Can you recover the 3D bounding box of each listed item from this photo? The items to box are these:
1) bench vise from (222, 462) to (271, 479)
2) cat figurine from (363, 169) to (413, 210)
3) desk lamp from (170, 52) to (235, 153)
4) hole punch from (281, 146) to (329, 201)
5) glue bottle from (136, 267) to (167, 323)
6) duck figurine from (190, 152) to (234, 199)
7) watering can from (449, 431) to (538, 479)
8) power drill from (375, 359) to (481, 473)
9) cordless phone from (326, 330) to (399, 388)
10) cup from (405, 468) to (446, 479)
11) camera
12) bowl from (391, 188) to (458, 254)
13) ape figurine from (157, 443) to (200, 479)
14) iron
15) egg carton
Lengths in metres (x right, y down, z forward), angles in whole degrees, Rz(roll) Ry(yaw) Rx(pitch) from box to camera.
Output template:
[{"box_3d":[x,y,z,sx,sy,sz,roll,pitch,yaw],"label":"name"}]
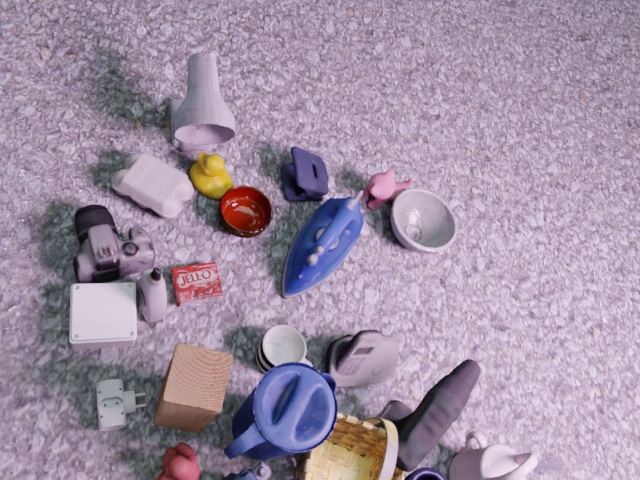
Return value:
[{"box_3d":[-0.156,0.417,0.868,0.121,0.219,0.207,29,57,-5],"label":"bench vise"},{"box_3d":[0.157,-0.122,1.329,0.128,0.117,0.067,-7,67,-24],"label":"cat figurine"},{"box_3d":[-0.251,-0.266,1.186,0.118,0.213,0.203,-1,65,-22],"label":"desk lamp"},{"box_3d":[-0.027,-0.149,1.286,0.101,0.091,0.108,-1,65,-22],"label":"hole punch"},{"box_3d":[-0.295,0.085,1.012,0.037,0.173,0.078,-19,72,-28],"label":"glue bottle"},{"box_3d":[-0.223,-0.142,1.209,0.104,0.086,0.078,41,57,3],"label":"duck figurine"},{"box_3d":[0.336,0.440,1.064,0.173,0.194,0.101,42,57,4],"label":"watering can"},{"box_3d":[0.185,0.326,1.055,0.075,0.208,0.230,42,57,4],"label":"power drill"},{"box_3d":[0.099,0.215,1.092,0.148,0.185,0.094,-3,65,-22],"label":"cordless phone"},{"box_3d":[0.168,0.473,1.040,0.118,0.095,0.091,-18,72,-28],"label":"cup"},{"box_3d":[-0.391,-0.002,1.063,0.143,0.100,0.136,-14,70,-27],"label":"camera"},{"box_3d":[0.230,-0.033,1.337,0.168,0.074,0.167,9,61,-17],"label":"bowl"},{"box_3d":[-0.231,0.374,0.937,0.076,0.092,0.078,47,58,7],"label":"ape figurine"},{"box_3d":[0.011,0.004,1.192,0.118,0.141,0.259,35,57,-1],"label":"iron"},{"box_3d":[-0.336,-0.110,1.158,0.150,0.069,0.107,29,58,-5],"label":"egg carton"}]
